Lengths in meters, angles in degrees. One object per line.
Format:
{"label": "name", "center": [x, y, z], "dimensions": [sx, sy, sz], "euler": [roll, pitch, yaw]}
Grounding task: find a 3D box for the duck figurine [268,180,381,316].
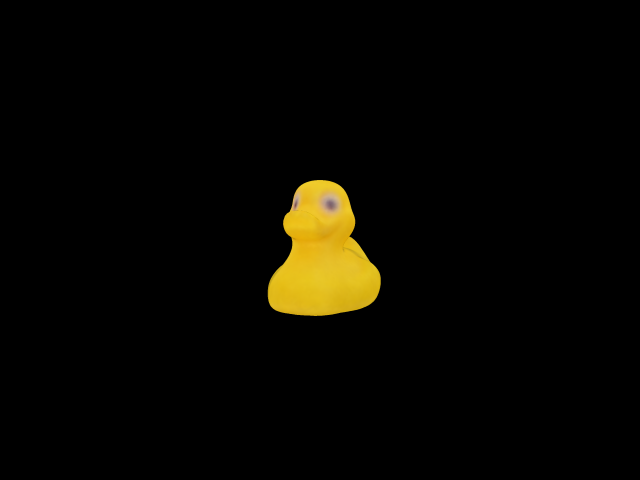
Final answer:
{"label": "duck figurine", "center": [0.004, 0.001, 0.400], "dimensions": [0.077, 0.086, 0.105], "euler": [2, 5, 24]}
